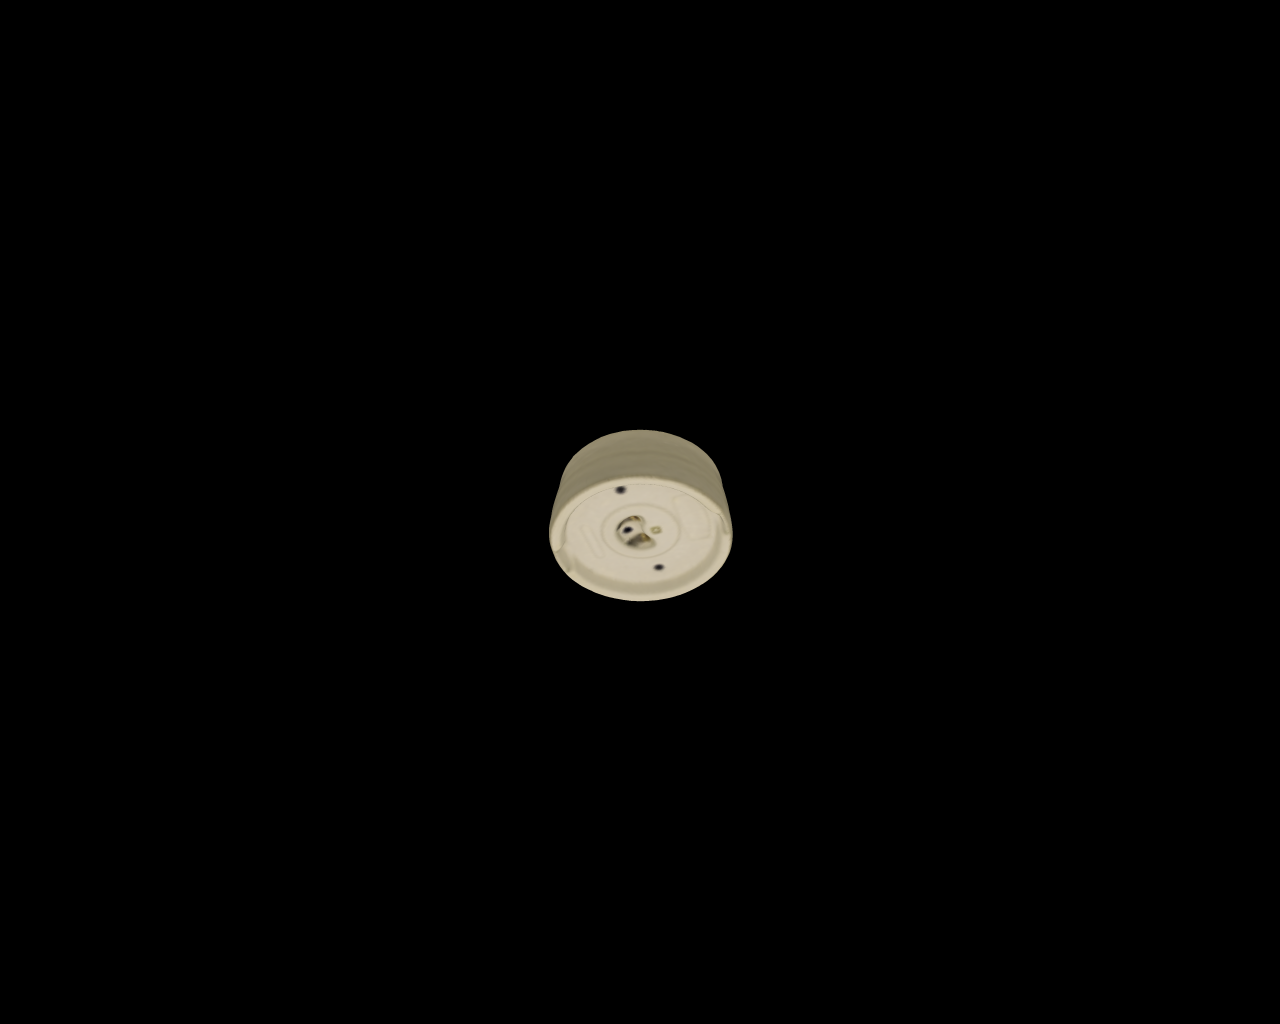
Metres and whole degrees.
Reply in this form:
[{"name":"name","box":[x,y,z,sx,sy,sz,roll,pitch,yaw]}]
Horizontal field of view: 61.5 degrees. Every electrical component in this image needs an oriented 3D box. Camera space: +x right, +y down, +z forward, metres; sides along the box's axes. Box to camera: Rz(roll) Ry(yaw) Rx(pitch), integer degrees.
[{"name":"electrical component","box":[0.001,-0.003,0.650,0.108,0.060,0.108,0,-45,0]}]
